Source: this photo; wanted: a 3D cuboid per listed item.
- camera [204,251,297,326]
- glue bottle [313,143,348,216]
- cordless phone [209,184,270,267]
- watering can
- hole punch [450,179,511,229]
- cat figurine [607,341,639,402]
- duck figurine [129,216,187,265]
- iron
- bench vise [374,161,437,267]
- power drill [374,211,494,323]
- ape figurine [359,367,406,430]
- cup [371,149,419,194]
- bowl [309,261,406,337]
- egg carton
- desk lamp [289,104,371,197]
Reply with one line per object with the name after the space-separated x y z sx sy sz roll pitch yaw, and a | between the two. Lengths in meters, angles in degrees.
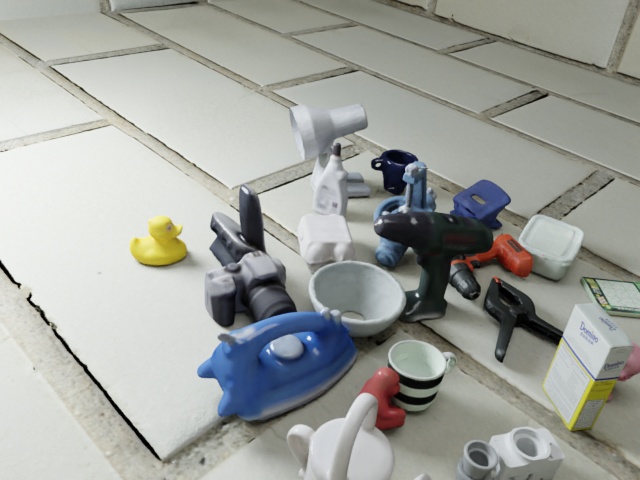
-0.106 0.092 0.956 0.143 0.101 0.136 -13 39 -27 | camera
0.030 -0.131 1.244 0.078 0.173 0.037 23 37 21 | glue bottle
-0.144 -0.036 1.060 0.094 0.185 0.147 -19 42 -33 | cordless phone
0.043 0.258 0.661 0.172 0.194 0.101 10 34 3 | watering can
0.366 -0.078 1.310 0.101 0.091 0.108 -12 39 -26 | hole punch
0.455 0.189 0.916 0.127 0.118 0.067 22 37 20 | cat figurine
-0.302 -0.006 1.070 0.105 0.086 0.077 -3 36 -15 | duck figurine
-0.043 0.156 0.839 0.259 0.141 0.118 -14 40 -29 | iron
0.178 -0.077 1.155 0.121 0.220 0.207 13 35 8 | bench vise
0.184 0.040 0.996 0.230 0.208 0.075 -7 37 -20 | power drill
0.090 0.221 0.817 0.076 0.092 0.077 3 34 -7 | ape figurine
0.174 -0.159 1.385 0.118 0.095 0.091 -4 36 -18 | cup
0.060 0.113 0.983 0.167 0.075 0.167 6 34 -4 | bowl
0.010 0.004 1.136 0.107 0.069 0.150 0 35 -11 | egg carton
0.024 -0.212 1.326 0.203 0.213 0.117 -4 36 -17 | desk lamp
